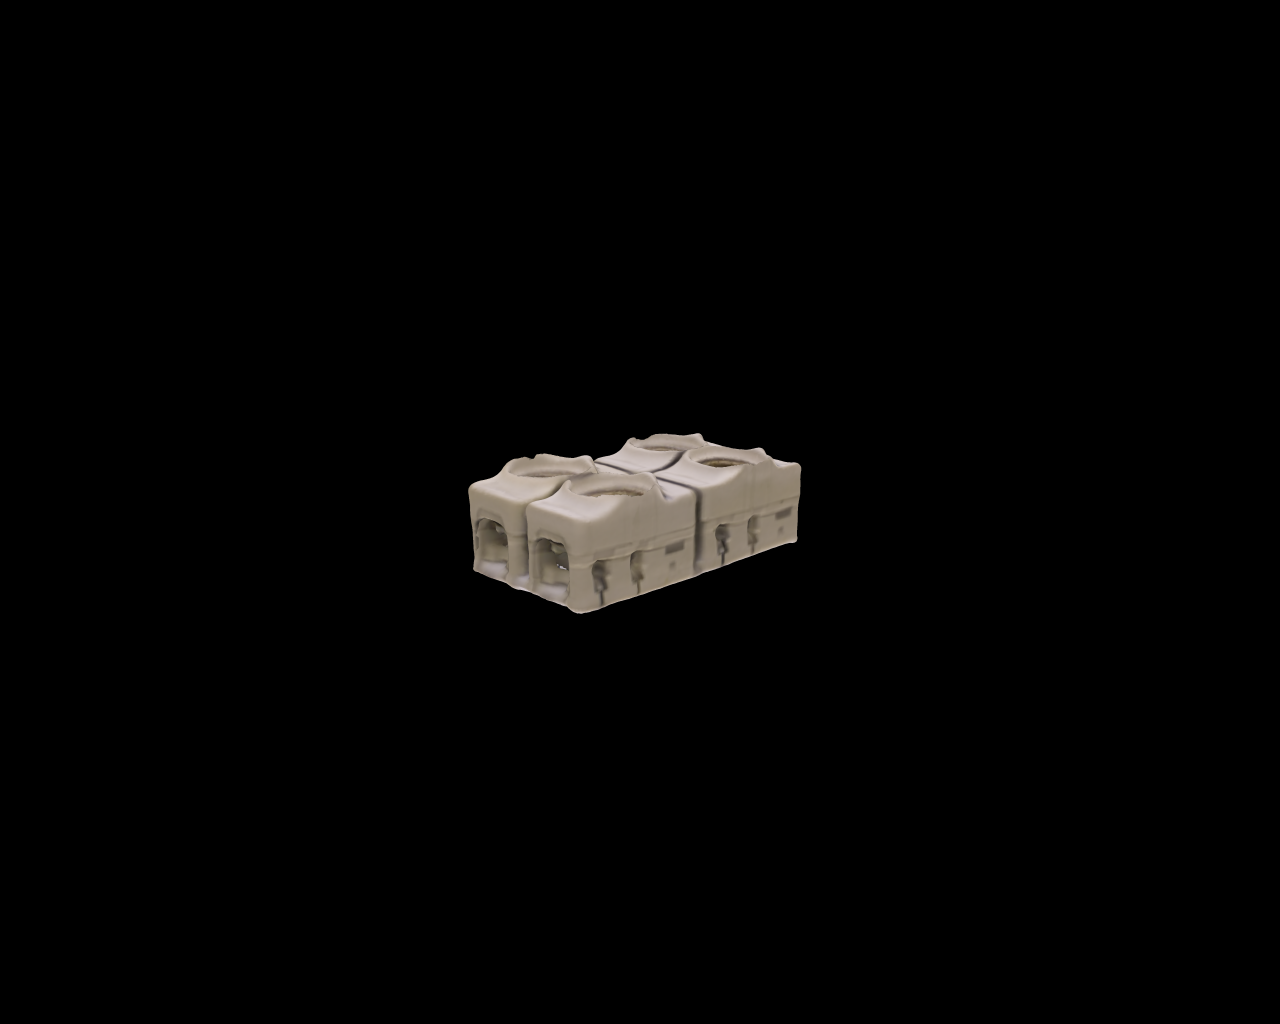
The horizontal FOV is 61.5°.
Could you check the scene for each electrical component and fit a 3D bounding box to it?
[{"bbox_3d":[0.001,-0.003,0.650,0.186,0.060,0.105,-15,22,-40],"label":"electrical component"}]
